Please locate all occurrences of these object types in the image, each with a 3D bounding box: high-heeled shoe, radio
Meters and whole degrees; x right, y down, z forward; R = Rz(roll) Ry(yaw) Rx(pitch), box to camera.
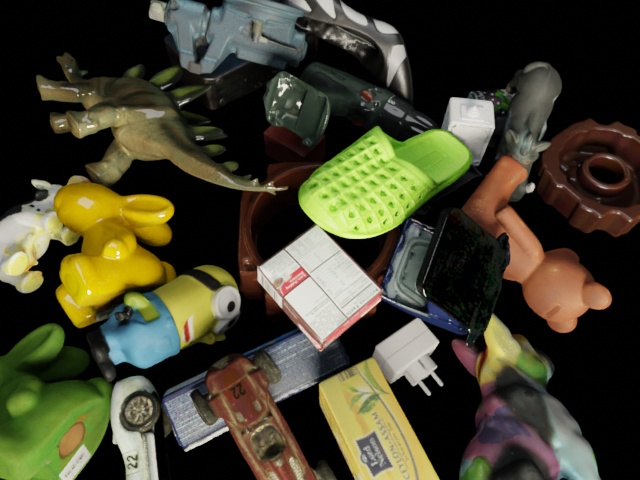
[{"bbox_3d":[0.042,-0.288,0.821,0.145,0.086,0.248,-24,92,-8],"label":"high-heeled shoe"},{"bbox_3d":[-0.120,-0.313,0.873,0.230,0.073,0.131,-33,66,-16],"label":"radio"}]

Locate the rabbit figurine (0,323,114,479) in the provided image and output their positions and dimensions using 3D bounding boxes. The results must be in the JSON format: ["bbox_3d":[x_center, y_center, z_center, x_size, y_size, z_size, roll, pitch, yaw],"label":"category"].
[{"bbox_3d":[-0.318,0.166,0.569,0.170,0.121,0.159,19,56,16],"label":"rabbit figurine"}]

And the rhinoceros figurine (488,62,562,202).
[{"bbox_3d":[0.284,-0.146,0.745,0.073,0.112,0.190,17,95,-1],"label":"rhinoceros figurine"}]

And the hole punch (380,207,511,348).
[{"bbox_3d":[0.138,0.037,0.601,0.115,0.092,0.142,34,66,-23],"label":"hole punch"}]

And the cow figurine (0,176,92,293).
[{"bbox_3d":[-0.375,-0.022,0.707,0.098,0.068,0.167,19,60,17],"label":"cow figurine"}]

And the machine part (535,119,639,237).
[{"bbox_3d":[0.397,-0.089,0.757,0.179,0.056,0.179,0,60,1],"label":"machine part"}]

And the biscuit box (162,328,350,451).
[{"bbox_3d":[-0.068,0.154,0.600,0.203,0.059,0.062,-23,88,-13],"label":"biscuit box"}]

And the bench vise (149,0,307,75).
[{"bbox_3d":[-0.114,-0.344,0.738,0.224,0.240,0.129,16,20,-1],"label":"bench vise"}]

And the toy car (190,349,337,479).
[{"bbox_3d":[-0.051,0.208,0.543,0.089,0.053,0.202,-28,93,-17],"label":"toy car"}]

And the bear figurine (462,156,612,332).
[{"bbox_3d":[0.262,0.010,0.664,0.196,0.120,0.132,34,62,15],"label":"bear figurine"}]

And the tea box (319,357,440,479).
[{"bbox_3d":[0.063,0.219,0.553,0.068,0.098,0.170,-22,65,-12],"label":"tea box"}]

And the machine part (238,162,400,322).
[{"bbox_3d":[-0.001,-0.002,0.686,0.201,0.087,0.201,-1,62,-2],"label":"machine part"}]

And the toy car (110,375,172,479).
[{"bbox_3d":[-0.177,0.240,0.550,0.056,0.073,0.202,-13,62,-7],"label":"toy car"}]

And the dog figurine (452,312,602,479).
[{"bbox_3d":[0.191,0.187,0.563,0.191,0.108,0.219,-6,54,-26],"label":"dog figurine"}]

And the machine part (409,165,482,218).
[{"bbox_3d":[0.157,-0.078,0.759,0.139,0.039,0.084,-21,57,-11],"label":"machine part"}]

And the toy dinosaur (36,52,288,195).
[{"bbox_3d":[-0.240,-0.162,0.738,0.198,0.105,0.472,-31,56,-27],"label":"toy dinosaur"}]

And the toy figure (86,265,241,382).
[{"bbox_3d":[-0.173,0.087,0.616,0.180,0.082,0.089,-22,68,-31],"label":"toy figure"}]

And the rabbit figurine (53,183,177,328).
[{"bbox_3d":[-0.257,-0.004,0.657,0.162,0.121,0.173,-25,71,-26],"label":"rabbit figurine"}]

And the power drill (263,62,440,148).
[{"bbox_3d":[0.039,-0.186,0.756,0.232,0.085,0.207,35,38,24],"label":"power drill"}]
